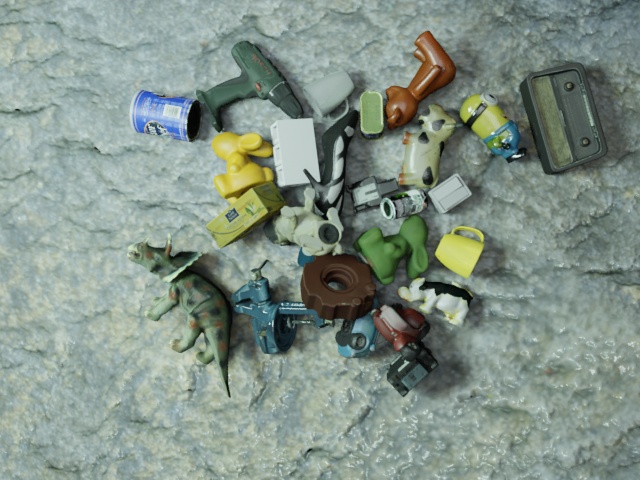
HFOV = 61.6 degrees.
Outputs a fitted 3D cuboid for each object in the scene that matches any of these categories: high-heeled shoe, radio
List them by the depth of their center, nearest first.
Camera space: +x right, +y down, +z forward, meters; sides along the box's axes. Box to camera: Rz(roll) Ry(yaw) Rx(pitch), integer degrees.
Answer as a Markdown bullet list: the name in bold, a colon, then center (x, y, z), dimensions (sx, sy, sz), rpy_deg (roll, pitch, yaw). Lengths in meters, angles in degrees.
- **radio**: center (0.551, -0.274, 1.218), dimensions (0.131, 0.073, 0.229), rpy_deg (-16, 91, 6)
- **high-heeled shoe**: center (0.055, -0.177, 1.254), dimensions (0.145, 0.086, 0.249), rpy_deg (47, 68, -26)

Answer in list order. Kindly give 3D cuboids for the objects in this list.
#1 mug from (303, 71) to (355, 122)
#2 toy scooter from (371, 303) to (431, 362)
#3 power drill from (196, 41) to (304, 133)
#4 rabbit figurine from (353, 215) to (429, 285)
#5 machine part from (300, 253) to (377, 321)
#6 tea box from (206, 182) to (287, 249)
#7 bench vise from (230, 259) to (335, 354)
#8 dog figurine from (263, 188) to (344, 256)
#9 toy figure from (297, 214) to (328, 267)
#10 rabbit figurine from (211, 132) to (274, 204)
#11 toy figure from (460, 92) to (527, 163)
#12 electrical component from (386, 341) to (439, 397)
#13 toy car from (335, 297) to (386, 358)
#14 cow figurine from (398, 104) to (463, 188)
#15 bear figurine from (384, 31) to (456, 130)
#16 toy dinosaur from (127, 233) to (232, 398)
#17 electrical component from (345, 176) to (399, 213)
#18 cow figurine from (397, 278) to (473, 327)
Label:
- **mug**: center (0.032, -0.340, 1.264), dimensions (0.107, 0.081, 0.109), rpy_deg (-36, 107, 0)
- **toy scooter**: center (0.178, 0.190, 1.216), dimensions (0.135, 0.184, 0.075), rpy_deg (42, 112, 6)
- **power drill**: center (-0.177, -0.341, 1.280), dimensions (0.207, 0.086, 0.232), rpy_deg (-31, 87, 9)
- **rabbit figurine**: center (0.187, 0.015, 1.242), dimensions (0.170, 0.121, 0.159), rpy_deg (-34, 81, -10)
- **machine part**: center (0.039, 0.101, 1.210), dimensions (0.179, 0.179, 0.056), rpy_deg (13, 133, 5)
- **tea box**: center (-0.172, -0.058, 1.251), dimensions (0.169, 0.098, 0.068), rpy_deg (-36, 89, 27)
- **bench vise**: center (-0.081, 0.167, 1.257), dimensions (0.241, 0.129, 0.223), rpy_deg (-1, 100, 24)
- **dog figurine**: center (-0.039, -0.010, 1.236), dimensions (0.121, 0.190, 0.172), rpy_deg (-29, 83, -27)
- **toy figure**: center (-0.001, -0.003, 1.286), dimensions (0.064, 0.058, 0.154), rpy_deg (27, 93, -6)
- **rabbit figurine**: center (-0.193, -0.189, 1.271), dimensions (0.162, 0.121, 0.173), rpy_deg (-34, 70, 11)
- **toy figure**: center (0.397, -0.256, 1.230), dimensions (0.089, 0.082, 0.180), rpy_deg (-34, 91, 3)
- **electrical component**: center (0.211, 0.295, 1.237), dimensions (0.058, 0.134, 0.115), rpy_deg (44, 97, 2)
- **toy car**: center (0.108, 0.208, 1.269), dimensions (0.103, 0.109, 0.161), rpy_deg (23, 77, -20)
- **cow figurine**: center (0.253, -0.216, 1.242), dimensions (0.127, 0.085, 0.194), rpy_deg (8, 96, 3)
- **bear figurine**: center (0.207, -0.354, 1.229), dimensions (0.196, 0.120, 0.132), rpy_deg (-38, 85, 10)
- **toy dinosaur**: center (-0.286, 0.158, 1.268), dimensions (0.405, 0.131, 0.192), rpy_deg (44, 99, 8)
- **electrical component**: center (0.125, -0.115, 1.275), dimensions (0.119, 0.048, 0.074), rpy_deg (-22, 91, 5)
- **cow figurine**: center (0.270, 0.128, 1.259), dimensions (0.167, 0.068, 0.098), rpy_deg (25, 88, 1)
